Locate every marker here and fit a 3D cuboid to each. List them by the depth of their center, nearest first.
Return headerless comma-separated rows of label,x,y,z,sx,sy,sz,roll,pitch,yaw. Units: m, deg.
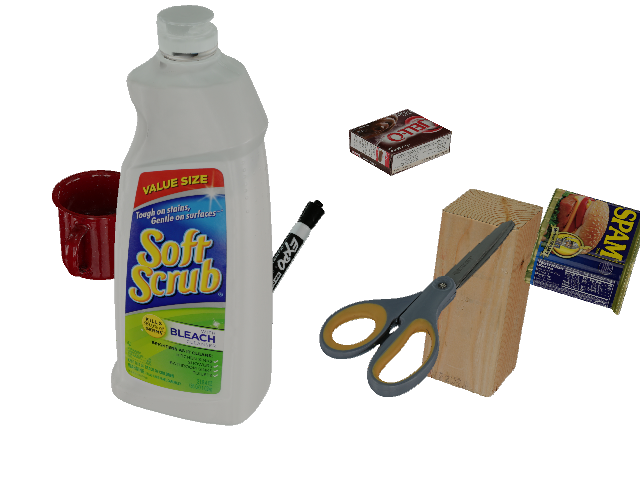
marker,-0.032,0.013,1.006,0.020,0.121,0.020,30,-16,9

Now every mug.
mug,-0.225,-0.007,1.072,0.093,0.081,0.117,10,34,8

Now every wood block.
wood block,0.182,0.059,1.213,0.090,0.206,0.090,17,26,25

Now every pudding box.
pudding box,0.109,-0.135,1.458,0.113,0.039,0.090,-25,39,-30

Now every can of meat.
can of meat,0.232,0.006,0.926,0.084,0.057,0.102,17,46,16

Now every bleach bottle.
bleach bottle,-0.078,-0.012,0.614,0.103,0.251,0.068,12,34,16

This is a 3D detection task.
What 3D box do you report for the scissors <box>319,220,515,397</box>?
scissors,0.070,0.038,0.796,0.096,0.016,0.201,13,43,22
